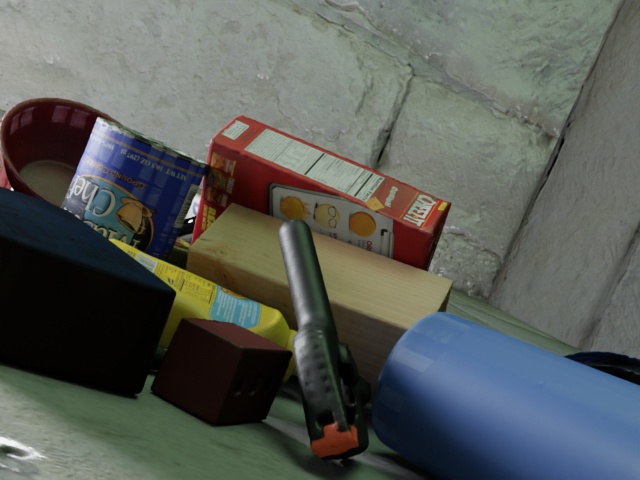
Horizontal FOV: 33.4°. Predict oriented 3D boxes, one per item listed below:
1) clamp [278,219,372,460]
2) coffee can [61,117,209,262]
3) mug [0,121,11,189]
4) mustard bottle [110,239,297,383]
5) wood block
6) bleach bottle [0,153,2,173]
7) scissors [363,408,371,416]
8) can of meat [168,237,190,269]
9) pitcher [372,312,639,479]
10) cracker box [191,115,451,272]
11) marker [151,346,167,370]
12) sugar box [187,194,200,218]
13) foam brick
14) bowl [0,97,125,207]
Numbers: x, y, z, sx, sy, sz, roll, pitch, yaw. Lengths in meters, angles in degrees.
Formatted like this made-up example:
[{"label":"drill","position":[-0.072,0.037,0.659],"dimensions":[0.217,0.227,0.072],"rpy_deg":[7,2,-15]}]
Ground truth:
[{"label":"clamp","position":[0.003,0.080,0.743],"dimensions":[0.036,0.164,0.210],"rpy_deg":[-20,13,6]},{"label":"coffee can","position":[-0.168,-0.021,0.910],"dimensions":[0.103,0.140,0.103],"rpy_deg":[23,3,-2]},{"label":"mug","position":[-0.332,-0.078,1.226],"dimensions":[0.117,0.081,0.093],"rpy_deg":[22,4,-24]},{"label":"mustard bottle","position":[-0.088,0.063,0.824],"dimensions":[0.191,0.058,0.096],"rpy_deg":[23,12,-7]},{"label":"wood block","position":[-0.004,0.056,0.903],"dimensions":[0.206,0.090,0.090],"rpy_deg":[19,35,13]},{"label":"bleach bottle","position":[-0.351,-0.071,0.994],"dimensions":[0.068,0.102,0.251],"rpy_deg":[16,-3,1]},{"label":"scissors","position":[0.091,0.157,0.933],"dimensions":[0.201,0.016,0.096],"rpy_deg":[23,6,-22]},{"label":"can of meat","position":[-0.167,0.018,1.064],"dimensions":[0.084,0.057,0.101],"rpy_deg":[29,7,39]},{"label":"pitcher","position":[0.165,0.135,0.725],"dimensions":[0.243,0.145,0.149],"rpy_deg":[24,2,34]},{"label":"cracker box","position":[-0.006,0.001,0.975],"dimensions":[0.214,0.164,0.072],"rpy_deg":[24,37,11]},{"label":"marker","position":[-0.085,0.091,0.752],"dimensions":[0.120,0.020,0.020],"rpy_deg":[21,4,-39]},{"label":"sugar box","position":[-0.182,-0.021,1.266],"dimensions":[0.176,0.093,0.048],"rpy_deg":[25,4,30]},{"label":"foam brick","position":[-0.063,0.085,0.700],"dimensions":[0.051,0.053,0.078],"rpy_deg":[24,4,23]},{"label":"bowl","position":[-0.237,-0.061,1.019],"dimensions":[0.162,0.055,0.162],"rpy_deg":[24,38,-20]}]
